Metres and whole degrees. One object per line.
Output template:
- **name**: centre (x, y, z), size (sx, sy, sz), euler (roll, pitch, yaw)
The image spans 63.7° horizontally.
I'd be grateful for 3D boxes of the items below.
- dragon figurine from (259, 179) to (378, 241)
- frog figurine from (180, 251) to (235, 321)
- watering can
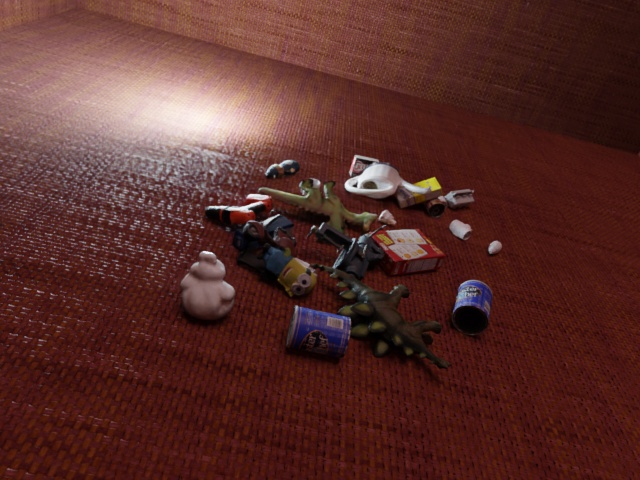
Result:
- **dragon figurine**: centre (0.005, -0.089, 1.777), size (0.411, 0.119, 0.248), euler (-1, 43, -23)
- **frog figurine**: centre (-0.273, 0.115, 1.268), size (0.138, 0.156, 0.125), euler (22, 33, 9)
- **watering can**: centre (0.279, -0.230, 2.076), size (0.347, 0.102, 0.229), euler (3, 31, 14)
